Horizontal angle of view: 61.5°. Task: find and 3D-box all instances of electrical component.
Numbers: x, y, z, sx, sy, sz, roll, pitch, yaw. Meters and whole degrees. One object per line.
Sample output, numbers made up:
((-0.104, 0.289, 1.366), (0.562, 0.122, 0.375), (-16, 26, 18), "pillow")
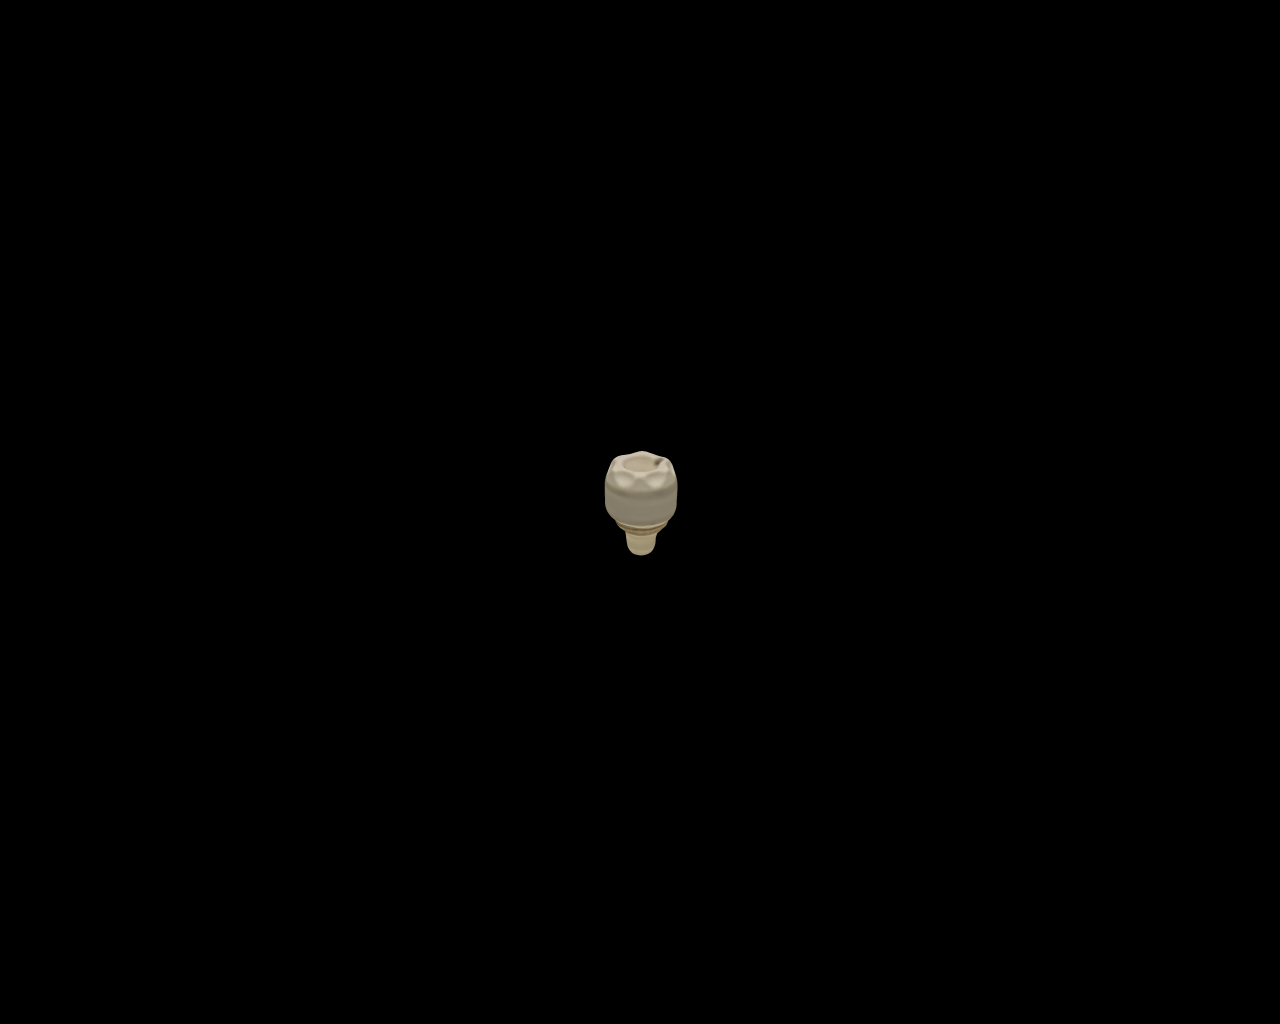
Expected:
((0.001, -0.003, 0.650), (0.043, 0.062, 0.043), (0, 27, 0), "electrical component")
